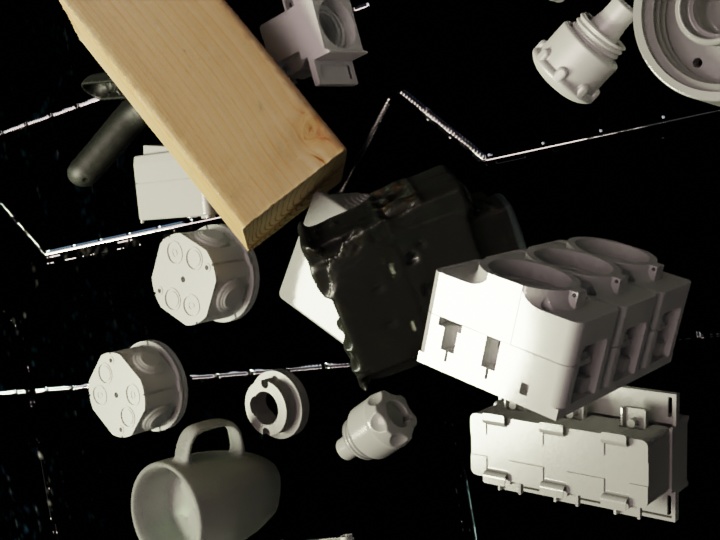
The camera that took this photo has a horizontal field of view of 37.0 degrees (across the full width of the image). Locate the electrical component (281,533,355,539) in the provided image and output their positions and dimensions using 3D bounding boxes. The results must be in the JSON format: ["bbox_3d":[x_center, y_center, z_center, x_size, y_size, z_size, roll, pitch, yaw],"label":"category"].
[{"bbox_3d":[-0.040,0.243,0.827,0.096,0.062,0.061,-16,87,38],"label":"electrical component"}]

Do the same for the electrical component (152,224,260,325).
[{"bbox_3d":[-0.124,0.004,0.864,0.080,0.051,0.080,7,101,37],"label":"electrical component"}]

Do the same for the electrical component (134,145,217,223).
[{"bbox_3d":[-0.134,-0.071,0.854,0.096,0.062,0.061,-2,96,38],"label":"electrical component"}]

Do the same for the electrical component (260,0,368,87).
[{"bbox_3d":[-0.035,-0.167,0.775,0.064,0.042,0.081,-18,85,42],"label":"electrical component"}]

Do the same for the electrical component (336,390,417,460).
[{"bbox_3d":[0.008,0.118,0.782,0.062,0.043,0.043,-40,72,36],"label":"electrical component"}]

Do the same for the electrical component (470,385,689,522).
[{"bbox_3d":[0.134,0.110,0.669,0.121,0.063,0.078,4,99,38],"label":"electrical component"}]

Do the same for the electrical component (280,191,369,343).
[{"bbox_3d":[0.000,0.000,0.767,0.100,0.048,0.099,34,116,29],"label":"electrical component"}]

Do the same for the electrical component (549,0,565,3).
[{"bbox_3d":[0.120,-0.196,0.652,0.035,0.035,0.061,32,113,31],"label":"electrical component"}]

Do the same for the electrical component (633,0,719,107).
[{"bbox_3d":[0.201,-0.140,0.580,0.108,0.060,0.108,7,101,38],"label":"electrical component"}]

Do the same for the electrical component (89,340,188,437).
[{"bbox_3d":[-0.192,0.103,0.932,0.080,0.051,0.080,7,101,37],"label":"electrical component"}]

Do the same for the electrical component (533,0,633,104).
[{"bbox_3d":[0.138,-0.134,0.643,0.062,0.048,0.048,-48,68,26],"label":"electrical component"}]

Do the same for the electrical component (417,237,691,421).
[{"bbox_3d":[0.116,0.024,0.615,0.089,0.150,0.061,21,110,34],"label":"electrical component"}]
